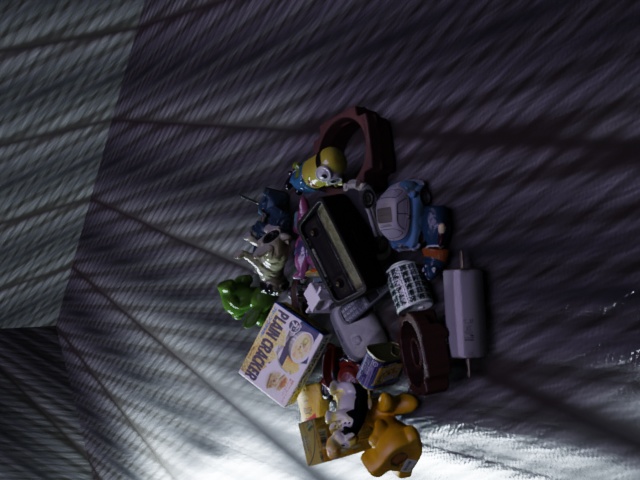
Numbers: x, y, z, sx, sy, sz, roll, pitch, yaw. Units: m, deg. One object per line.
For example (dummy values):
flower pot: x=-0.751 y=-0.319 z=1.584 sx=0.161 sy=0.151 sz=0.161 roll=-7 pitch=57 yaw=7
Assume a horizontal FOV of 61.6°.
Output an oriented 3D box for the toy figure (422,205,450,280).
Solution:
toy figure: x=0.240 y=0.006 z=1.111 sx=0.058 sy=0.064 sz=0.154 roll=0 pitch=92 yaw=13

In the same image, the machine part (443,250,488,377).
machine part: x=0.280 y=0.140 z=1.036 sx=0.079 sy=0.079 sz=0.243 roll=-9 pitch=79 yaw=50

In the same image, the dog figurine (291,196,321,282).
dog figurine: x=-0.003 y=-0.004 z=1.371 sx=0.192 sy=0.108 sz=0.219 roll=-11 pitch=76 yaw=51

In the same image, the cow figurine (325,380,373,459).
cow figurine: x=0.063 y=0.385 z=1.153 sx=0.098 sy=0.068 sz=0.167 roll=-3 pitch=51 yaw=14

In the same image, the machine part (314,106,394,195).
machine part: x=0.080 y=-0.203 z=1.300 sx=0.201 sy=0.087 sz=0.201 roll=-19 pitch=71 yaw=48

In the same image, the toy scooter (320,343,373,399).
toy scooter: x=0.056 y=0.314 z=1.300 sx=0.184 sy=0.075 sz=0.135 roll=-23 pitch=69 yaw=52

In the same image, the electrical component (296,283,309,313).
electrical component: x=-0.014 y=0.151 z=1.387 sx=0.078 sy=0.102 sz=0.045 roll=-86 pitch=-5 yaw=-56

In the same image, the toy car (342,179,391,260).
toy car: x=0.106 y=-0.045 z=1.222 sx=0.074 sy=0.056 sz=0.201 roll=6 pitch=122 yaw=49

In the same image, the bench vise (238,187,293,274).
bench vise: x=-0.155 y=-0.024 z=1.549 sx=0.224 sy=0.129 sz=0.240 roll=32 pitch=107 yaw=50

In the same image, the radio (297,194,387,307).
radio: x=0.043 y=0.025 z=1.193 sx=0.131 sy=0.073 sz=0.229 roll=-42 pitch=68 yaw=47

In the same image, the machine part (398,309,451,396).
machine part: x=0.208 y=0.225 z=1.081 sx=0.179 sy=0.056 sz=0.179 roll=175 pitch=89 yaw=-80

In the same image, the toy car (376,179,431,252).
toy car: x=0.170 y=-0.056 z=1.167 sx=0.109 sy=0.103 sz=0.161 roll=-2 pitch=84 yaw=51

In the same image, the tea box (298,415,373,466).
tea box: x=0.043 y=0.446 z=1.228 sx=0.068 sy=0.169 sz=0.098 roll=-36 pitch=59 yaw=42

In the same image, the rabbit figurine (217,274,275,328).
rabbit figurine: x=-0.208 y=0.182 z=1.601 sx=0.170 sy=0.121 sz=0.159 roll=-6 pitch=86 yaw=35

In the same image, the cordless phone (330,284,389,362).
cordless phone: x=0.119 y=0.177 z=1.228 sx=0.184 sy=0.088 sz=0.147 roll=-48 pitch=52 yaw=32

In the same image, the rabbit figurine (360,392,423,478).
rabbit figurine: x=0.141 y=0.400 z=1.161 sx=0.173 sy=0.122 sz=0.162 roll=-124 pitch=47 yaw=-61

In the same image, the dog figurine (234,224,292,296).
dog figurine: x=-0.112 y=0.064 z=1.440 sx=0.172 sy=0.190 sz=0.121 roll=-6 pitch=42 yaw=40

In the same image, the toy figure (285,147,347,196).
toy figure: x=-0.012 y=-0.162 z=1.280 sx=0.180 sy=0.082 sz=0.089 roll=-14 pitch=79 yaw=52

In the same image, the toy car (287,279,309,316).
toy car: x=-0.051 y=0.205 z=1.452 sx=0.089 sy=0.053 sz=0.202 roll=149 pitch=120 yaw=-68
